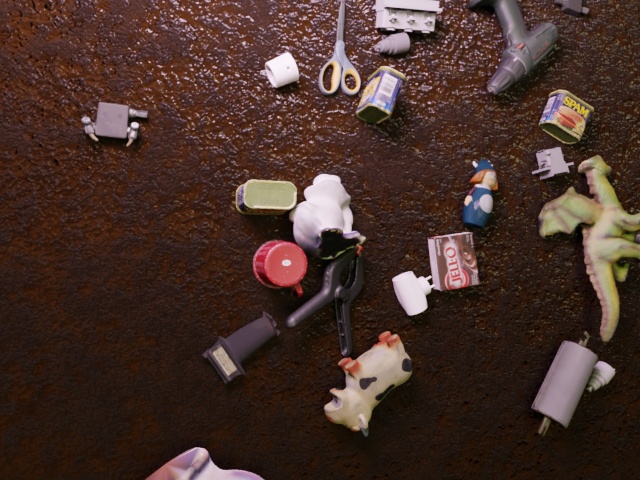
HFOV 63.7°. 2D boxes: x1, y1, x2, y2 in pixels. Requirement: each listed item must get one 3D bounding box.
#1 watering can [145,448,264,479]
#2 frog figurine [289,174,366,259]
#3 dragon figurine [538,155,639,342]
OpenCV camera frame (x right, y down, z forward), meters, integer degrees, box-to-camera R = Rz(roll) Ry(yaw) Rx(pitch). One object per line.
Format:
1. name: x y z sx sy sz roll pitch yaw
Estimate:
1. watering can: -0.243 0.495 0.845 0.350 0.103 0.224 -33 95 -17
2. frog figurine: 0.003 -0.049 0.979 0.137 0.120 0.163 0 51 -30
3. dragon figurine: 0.603 -0.006 1.159 0.243 0.121 0.414 22 77 4
